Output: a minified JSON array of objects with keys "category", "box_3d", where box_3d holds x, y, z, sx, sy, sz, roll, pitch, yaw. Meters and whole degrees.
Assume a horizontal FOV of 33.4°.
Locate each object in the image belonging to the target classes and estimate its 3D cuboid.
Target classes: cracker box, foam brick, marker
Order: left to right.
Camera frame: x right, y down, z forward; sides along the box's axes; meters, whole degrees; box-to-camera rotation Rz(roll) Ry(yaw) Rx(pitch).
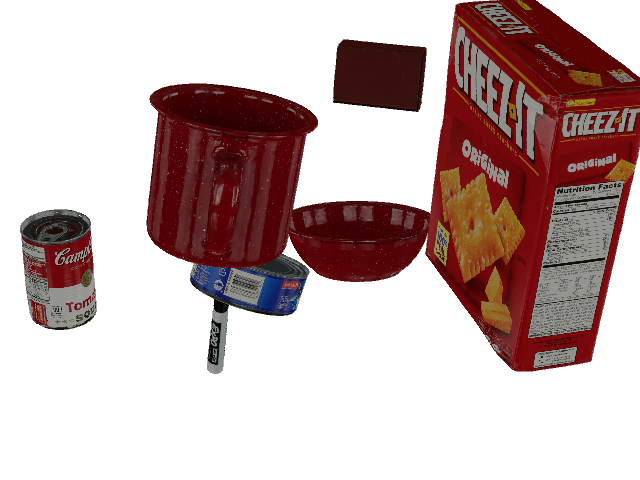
[{"category":"marker","box_3d":[-0.114,0.101,1.199,0.020,0.121,0.020,6,37,-5]},{"category":"foam brick","box_3d":[0.053,-0.147,0.946,0.078,0.051,0.053,7,18,7]},{"category":"cracker box","box_3d":[0.140,-0.040,0.751,0.072,0.214,0.164,-8,34,-16]}]

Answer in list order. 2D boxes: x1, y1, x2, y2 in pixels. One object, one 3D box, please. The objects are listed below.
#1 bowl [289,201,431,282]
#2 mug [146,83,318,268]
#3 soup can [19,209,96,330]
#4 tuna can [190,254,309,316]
[{"category":"bowl","box_3d":[0.039,0.003,1.104,0.162,0.055,0.162,-1,16,0]},{"category":"mug","box_3d":[-0.052,-0.031,0.589,0.093,0.081,0.117,7,22,-9]},{"category":"soup can","box_3d":[-0.260,0.030,1.063,0.068,0.102,0.068,2,29,-1]},{"category":"tuna can","box_3d":[-0.054,0.026,0.801,0.086,0.034,0.086,17,9,-3]}]
